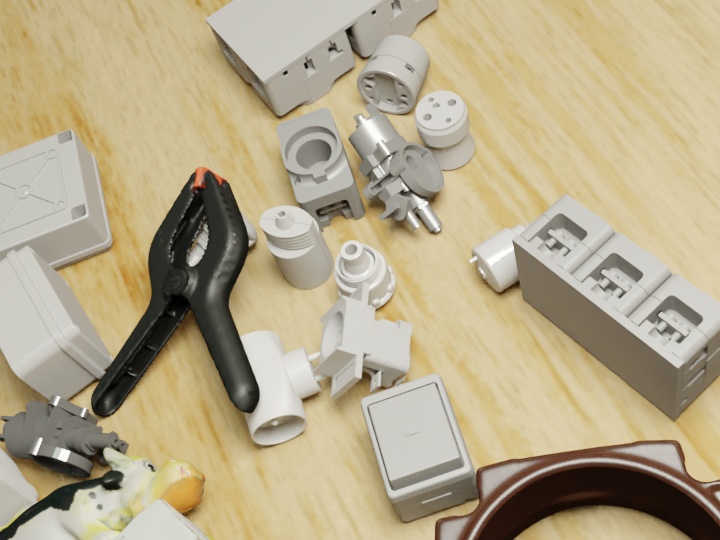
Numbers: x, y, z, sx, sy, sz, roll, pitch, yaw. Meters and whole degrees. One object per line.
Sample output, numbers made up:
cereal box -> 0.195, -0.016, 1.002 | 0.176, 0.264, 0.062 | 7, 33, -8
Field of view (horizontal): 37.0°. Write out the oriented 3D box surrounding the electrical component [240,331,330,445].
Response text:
electrical component -> -0.055, 0.083, 0.822 | 0.079, 0.043, 0.077 | -22, 56, 0

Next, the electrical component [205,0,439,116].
electrical component -> -0.032, -0.236, 0.998 | 0.186, 0.060, 0.105 | -36, 58, -8

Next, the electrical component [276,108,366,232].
electrical component -> -0.034, -0.087, 0.912 | 0.050, 0.055, 0.089 | -19, 57, 3

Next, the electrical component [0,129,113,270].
electrical component -> -0.286, -0.055, 0.958 | 0.109, 0.056, 0.108 | -21, 57, 2

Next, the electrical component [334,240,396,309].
electrical component -> 0.000, 0.000, 0.847 | 0.048, 0.062, 0.048 | -7, 58, 11

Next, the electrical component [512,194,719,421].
electrical component -> 0.188, 0.023, 0.767 | 0.062, 0.089, 0.150 | -41, 58, -12

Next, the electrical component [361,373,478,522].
electrical component -> 0.041, 0.119, 0.765 | 0.062, 0.061, 0.096 | -20, 57, 3

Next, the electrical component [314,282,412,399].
electrical component -> 0.004, 0.056, 0.809 | 0.064, 0.042, 0.081 | 19, 55, -21

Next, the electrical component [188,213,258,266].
electrical component -> -0.121, -0.025, 0.905 | 0.062, 0.048, 0.048 | -44, 59, -5

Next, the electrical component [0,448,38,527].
electrical component -> -0.310, 0.183, 0.808 | 0.113, 0.078, 0.057 | -40, 56, -11

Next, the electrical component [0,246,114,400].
electrical component -> -0.259, 0.044, 0.879 | 0.057, 0.078, 0.113 | -37, 58, -5

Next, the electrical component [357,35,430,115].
electrical component -> 0.031, -0.173, 0.948 | 0.055, 0.055, 0.047 | 13, 60, 21

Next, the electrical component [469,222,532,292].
electrical component -> 0.123, -0.016, 0.837 | 0.078, 0.040, 0.040 | -32, 57, -6

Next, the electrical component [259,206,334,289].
electrical component -> -0.051, -0.023, 0.863 | 0.043, 0.081, 0.043 | -7, 58, 11

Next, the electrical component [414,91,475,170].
electrical component -> 0.071, -0.117, 0.903 | 0.045, 0.055, 0.045 | -7, 58, 11
